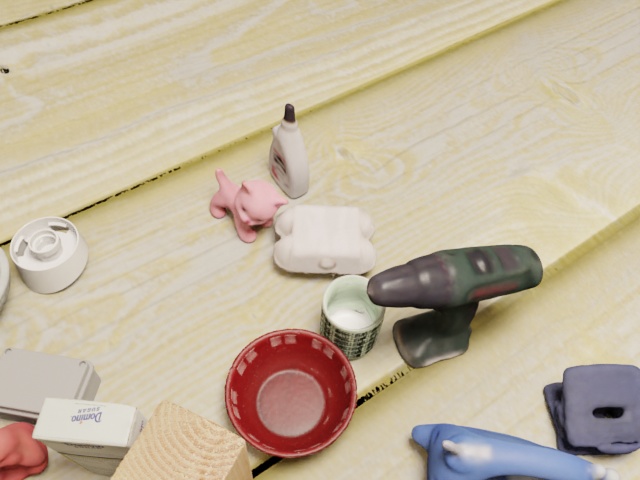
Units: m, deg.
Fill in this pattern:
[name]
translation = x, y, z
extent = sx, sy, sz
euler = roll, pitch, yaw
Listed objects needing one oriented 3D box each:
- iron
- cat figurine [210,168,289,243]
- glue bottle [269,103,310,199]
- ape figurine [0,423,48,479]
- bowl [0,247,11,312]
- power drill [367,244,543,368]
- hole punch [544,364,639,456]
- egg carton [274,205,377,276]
[iron]
translation = 0.235, 0.261, 0.639
extent = 0.258, 0.141, 0.118
euler = 7, 56, 1
[cat figurine]
translation = -0.108, -0.061, 0.846
extent = 0.127, 0.118, 0.067
euler = 36, 61, 19
[glue bottle]
translation = -0.048, -0.142, 0.871
extent = 0.037, 0.173, 0.078
euler = -32, 64, -23
[ape figurine]
translation = -0.350, 0.238, 0.643
extent = 0.077, 0.092, 0.076
euler = 10, 56, 3
[bowl]
translation = -0.485, 0.075, 0.753
extent = 0.167, 0.075, 0.167
euler = 2, 56, -3
[power drill]
translation = 0.155, 0.081, 0.715
extent = 0.230, 0.208, 0.075
euler = -15, 58, -14
[hole punch]
translation = 0.350, 0.212, 0.711
extent = 0.108, 0.091, 0.101
euler = 0, 56, -4
[egg carton]
translation = 0.008, 0.003, 0.840
extent = 0.150, 0.069, 0.107
euler = 1, 56, -3
